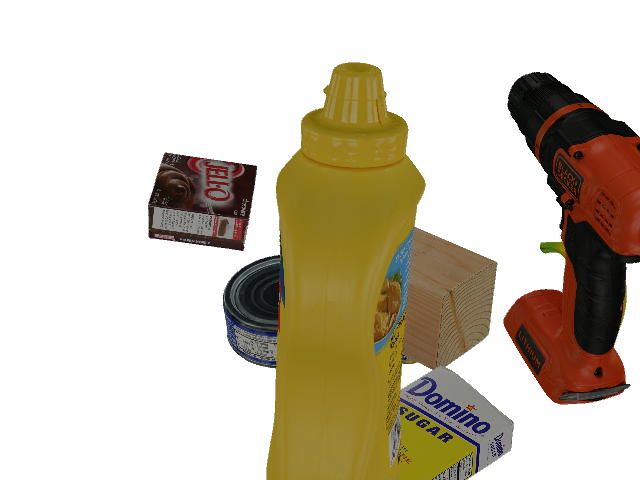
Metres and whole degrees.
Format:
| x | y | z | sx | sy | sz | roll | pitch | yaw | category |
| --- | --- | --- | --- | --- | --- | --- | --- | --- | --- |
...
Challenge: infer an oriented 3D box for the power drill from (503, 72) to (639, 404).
| x | y | z | sx | sy | sz | roll | pitch | yaw | category |
| --- | --- | --- | --- | --- | --- | --- | --- | --- | --- |
| 0.165 | 0.000 | 0.711 | 0.057 | 0.188 | 0.184 | -9 | 36 | -10 | power drill |

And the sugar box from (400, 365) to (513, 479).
| x | y | z | sx | sy | sz | roll | pitch | yaw | category |
| --- | --- | --- | --- | --- | --- | --- | --- | --- | --- |
| 0.069 | 0.181 | 0.907 | 0.176 | 0.048 | 0.093 | -30 | 46 | -25 | sugar box |

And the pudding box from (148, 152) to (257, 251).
| x | y | z | sx | sy | sz | roll | pitch | yaw | category |
| --- | --- | --- | --- | --- | --- | --- | --- | --- | --- |
| -0.107 | -0.037 | 0.980 | 0.090 | 0.039 | 0.113 | 7 | 31 | -3 | pudding box |

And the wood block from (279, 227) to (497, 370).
| x | y | z | sx | sy | sz | roll | pitch | yaw | category |
| --- | --- | --- | --- | --- | --- | --- | --- | --- | --- |
| 0.063 | 0.037 | 1.072 | 0.206 | 0.091 | 0.090 | 26 | 38 | 35 | wood block |

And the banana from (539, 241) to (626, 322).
| x | y | z | sx | sy | sz | roll | pitch | yaw | category |
| --- | --- | --- | --- | --- | --- | --- | --- | --- | --- |
| 0.256 | 0.049 | 1.007 | 0.070 | 0.037 | 0.197 | -28 | 24 | 18 | banana |

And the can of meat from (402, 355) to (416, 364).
| x | y | z | sx | sy | sz | roll | pitch | yaw | category |
| --- | --- | --- | --- | --- | --- | --- | --- | --- | --- |
| 0.131 | 0.099 | 1.331 | 0.101 | 0.084 | 0.057 | -12 | 30 | -26 | can of meat |

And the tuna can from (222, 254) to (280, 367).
| x | y | z | sx | sy | sz | roll | pitch | yaw | category |
| --- | --- | --- | --- | --- | --- | --- | --- | --- | --- |
| -0.023 | 0.046 | 0.729 | 0.086 | 0.034 | 0.086 | -4 | 35 | 3 | tuna can |

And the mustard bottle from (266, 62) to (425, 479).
| x | y | z | sx | sy | sz | roll | pitch | yaw | category |
| --- | --- | --- | --- | --- | --- | --- | --- | --- | --- |
| 0.010 | 0.023 | 0.436 | 0.058 | 0.192 | 0.096 | 8 | 25 | 11 | mustard bottle |
